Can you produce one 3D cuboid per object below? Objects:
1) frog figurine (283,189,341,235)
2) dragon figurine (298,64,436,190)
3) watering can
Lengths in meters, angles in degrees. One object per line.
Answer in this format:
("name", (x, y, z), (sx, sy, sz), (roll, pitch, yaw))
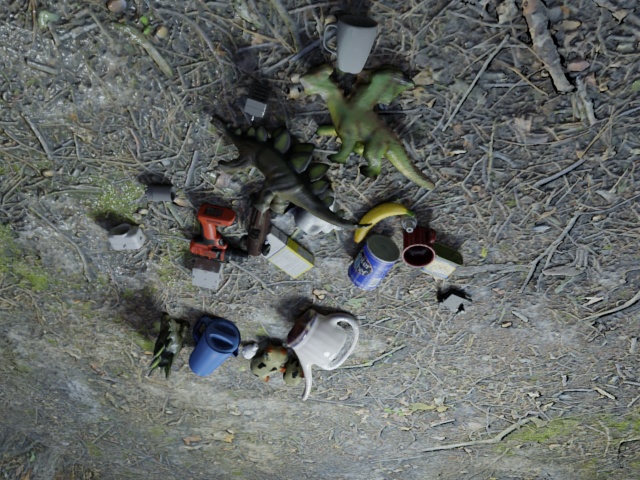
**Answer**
("frog figurine", (0.004, -0.069, 1.377), (0.158, 0.140, 0.121), (38, -29, -22))
("dragon figurine", (0.134, -0.280, 1.194), (0.409, 0.238, 0.125), (19, 34, -11))
("watering can", (-0.021, 0.377, 1.753), (0.223, 0.346, 0.105), (36, 7, -14))
